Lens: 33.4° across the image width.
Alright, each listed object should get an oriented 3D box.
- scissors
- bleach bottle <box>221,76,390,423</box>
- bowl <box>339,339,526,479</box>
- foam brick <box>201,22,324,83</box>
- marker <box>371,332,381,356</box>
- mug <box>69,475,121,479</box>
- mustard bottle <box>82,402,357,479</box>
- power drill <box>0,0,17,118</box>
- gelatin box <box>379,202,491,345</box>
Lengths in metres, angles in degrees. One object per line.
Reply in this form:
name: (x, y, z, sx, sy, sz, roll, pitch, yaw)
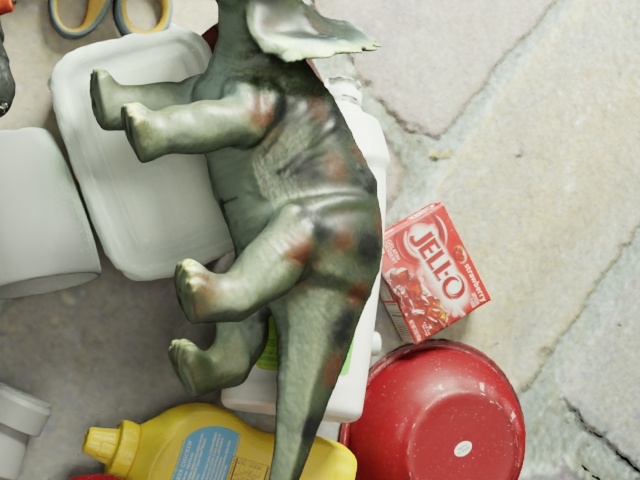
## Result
scissors: (-0.127, -0.228, 0.772, 0.096, 0.016, 0.201, 28, 81, -17)
bleach bottle: (-0.005, 0.001, 0.774, 0.102, 0.068, 0.251, 8, 75, -5)
bowl: (0.098, 0.159, 0.820, 0.162, 0.055, 0.162, 0, 89, -18)
foam brick: (-0.043, -0.131, 0.780, 0.053, 0.051, 0.078, -32, 99, -17)
marker: (-0.013, 0.080, 0.803, 0.121, 0.020, 0.020, 0, 89, -18)
mug: (-0.163, 0.211, 0.714, 0.093, 0.117, 0.081, -42, 127, -51)
mustard bottle: (-0.076, 0.169, 0.762, 0.191, 0.058, 0.096, 20, 91, -17)
power drill: (-0.176, -0.179, 0.700, 0.187, 0.057, 0.184, -20, 73, -13)
gelatin box: (0.081, 0.025, 0.828, 0.073, 0.030, 0.089, -29, 99, -17)
